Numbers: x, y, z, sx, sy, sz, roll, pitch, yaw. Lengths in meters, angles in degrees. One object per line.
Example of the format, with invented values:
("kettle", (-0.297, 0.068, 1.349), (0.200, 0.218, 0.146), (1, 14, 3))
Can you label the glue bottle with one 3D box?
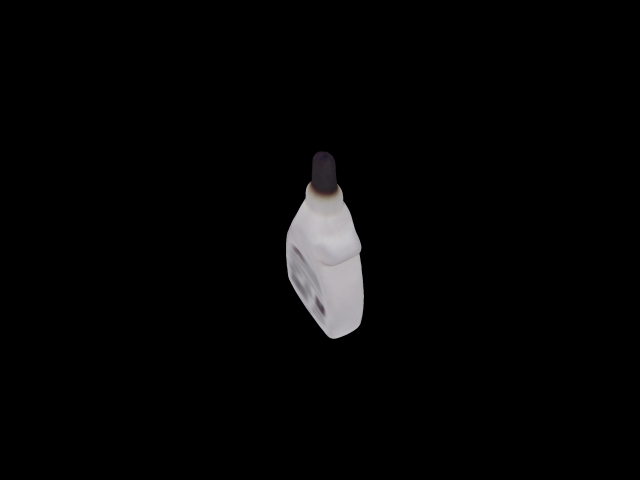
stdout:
("glue bottle", (0.004, 0.001, 0.400), (0.037, 0.173, 0.078), (-26, 60, -16))
